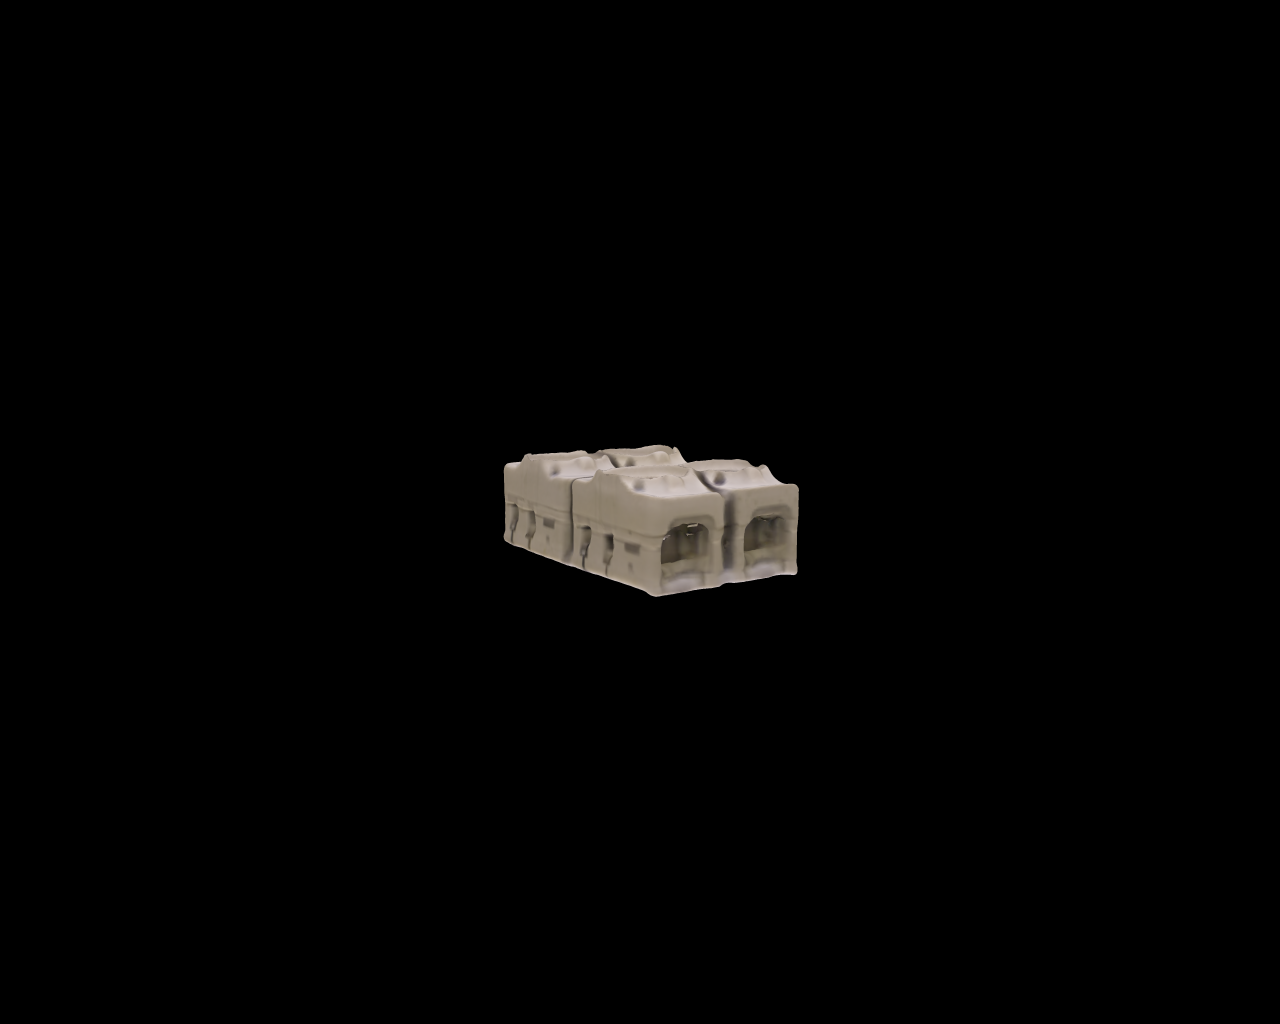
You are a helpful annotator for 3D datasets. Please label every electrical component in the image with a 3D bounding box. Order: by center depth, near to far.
[{"bbox_3d":[0.001,-0.003,0.650,0.105,0.060,0.186,-6,11,-31],"label":"electrical component"}]
